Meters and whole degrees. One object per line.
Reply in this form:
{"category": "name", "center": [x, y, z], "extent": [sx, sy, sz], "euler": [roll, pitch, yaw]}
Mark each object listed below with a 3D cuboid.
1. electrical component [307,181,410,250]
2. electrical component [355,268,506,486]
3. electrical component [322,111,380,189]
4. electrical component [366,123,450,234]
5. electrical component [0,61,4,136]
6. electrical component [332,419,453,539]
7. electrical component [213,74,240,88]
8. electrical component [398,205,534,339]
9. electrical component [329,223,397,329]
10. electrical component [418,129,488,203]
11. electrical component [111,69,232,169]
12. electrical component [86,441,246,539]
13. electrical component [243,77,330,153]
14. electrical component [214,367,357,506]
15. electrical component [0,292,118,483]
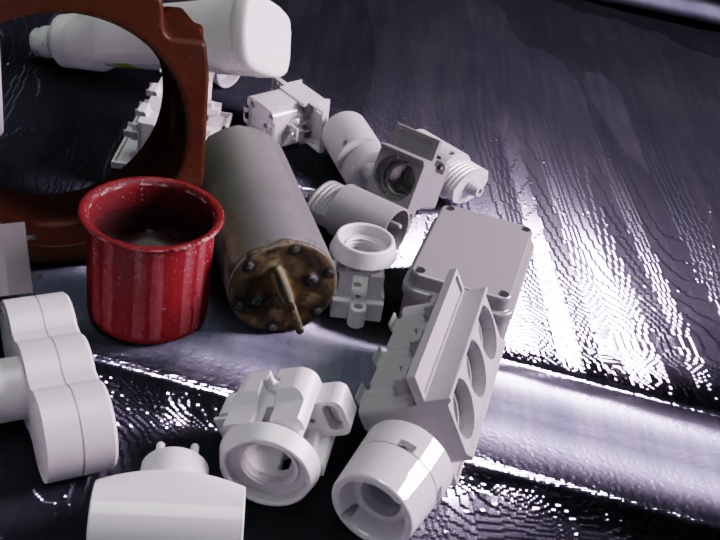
{"category": "electrical component", "center": [-0.006, -0.044, 0.844], "extent": [0.081, 0.043, 0.043], "euler": [26, 37, 24]}
{"category": "electrical component", "center": [0.046, 0.065, 0.668], "extent": [0.063, 0.078, 0.121], "euler": [-11, 26, 23]}
{"category": "electrical component", "center": [-0.001, -0.100, 0.930], "extent": [0.043, 0.043, 0.081], "euler": [-3, 36, -19]}
{"category": "electrical component", "center": [0.040, -0.074, 0.881], "extent": [0.042, 0.081, 0.064], "euler": [27, 15, 25]}
{"category": "electrical component", "center": [-0.351, -0.165, 0.878], "extent": [0.109, 0.108, 0.056], "euler": [-4, 33, -20]}
{"category": "electrical component", "center": [0.017, 0.119, 0.596], "extent": [0.055, 0.055, 0.047], "euler": [23, 39, 19]}
{"category": "electrical component", "center": [-0.148, -0.208, 1.054], "extent": [0.055, 0.045, 0.045], "euler": [25, 36, 22]}
{"category": "electrical component", "center": [0.077, 0.008, 0.775], "extent": [0.078, 0.057, 0.113], "euler": [16, 34, 9]}
{"category": "electrical component", "center": [0.000, 0.000, 0.768], "extent": [0.048, 0.055, 0.066], "euler": [6, 33, -6]}
{"category": "electrical component", "center": [0.074, -0.085, 0.927], "extent": [0.043, 0.043, 0.081], "euler": [-22, 44, -39]}
{"category": "electrical component", "center": [-0.155, -0.122, 0.905], "extent": [0.079, 0.063, 0.121], "euler": [9, 33, -2]}
{"category": "electrical component", "center": [-0.099, 0.120, 0.567], "extent": [0.077, 0.043, 0.079], "euler": [4, 37, -6]}
{"category": "electrical component", "center": [-0.067, -0.139, 0.974], "extent": [0.064, 0.042, 0.081], "euler": [-19, 42, -34]}
{"category": "electrical component", "center": [-0.046, 0.095, 0.608], "extent": [0.078, 0.058, 0.057], "euler": [-8, 33, 20]}
{"category": "electrical component", "center": [-0.193, 0.067, 0.619], "extent": [0.074, 0.052, 0.138], "euler": [-8, 37, -25]}
